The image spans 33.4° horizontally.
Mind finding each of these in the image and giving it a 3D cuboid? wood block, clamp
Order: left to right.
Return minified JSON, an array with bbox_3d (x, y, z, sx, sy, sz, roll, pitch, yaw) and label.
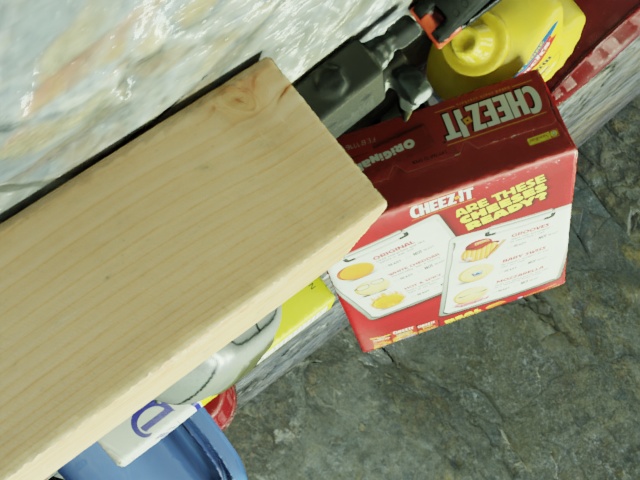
[{"bbox_3d":[-0.084,0.019,0.482,0.205,0.091,0.090,-36,173,-21],"label":"wood block"},{"bbox_3d":[0.118,-0.165,0.553,0.172,0.039,0.120,-40,172,14],"label":"clamp"}]

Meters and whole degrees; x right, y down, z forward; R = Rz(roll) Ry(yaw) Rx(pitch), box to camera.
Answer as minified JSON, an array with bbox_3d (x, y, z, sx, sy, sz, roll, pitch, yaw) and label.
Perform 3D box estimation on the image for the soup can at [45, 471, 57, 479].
[{"bbox_3d":[-0.184,0.110,0.637,0.068,0.068,0.102,-36,172,-21],"label":"soup can"}]

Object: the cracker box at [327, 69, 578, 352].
[{"bbox_3d":[0.081,-0.011,0.720,0.164,0.072,0.213,-19,153,2],"label":"cracker box"}]

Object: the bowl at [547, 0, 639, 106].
[{"bbox_3d":[0.234,-0.184,0.925,0.162,0.055,0.162,-40,171,-8],"label":"bowl"}]

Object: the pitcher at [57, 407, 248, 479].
[{"bbox_3d":[-0.127,0.233,0.972,0.145,0.243,0.149,-41,179,-6],"label":"pitcher"}]

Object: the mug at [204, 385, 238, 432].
[{"bbox_3d":[-0.132,0.154,1.135,0.081,0.093,0.117,92,21,-74],"label":"mug"}]

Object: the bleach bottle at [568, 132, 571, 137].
[{"bbox_3d":[0.164,-0.096,0.944,0.068,0.102,0.250,-32,176,21],"label":"bleach bottle"}]

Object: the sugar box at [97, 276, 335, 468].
[{"bbox_3d":[-0.087,0.058,0.700,0.176,0.093,0.048,-38,172,-13],"label":"sugar box"}]

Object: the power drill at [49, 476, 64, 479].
[{"bbox_3d":[-0.262,0.202,0.665,0.185,0.057,0.187,-24,169,17],"label":"power drill"}]

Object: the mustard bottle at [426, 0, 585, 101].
[{"bbox_3d":[0.118,-0.128,0.701,0.096,0.058,0.191,-41,172,22],"label":"mustard bottle"}]
